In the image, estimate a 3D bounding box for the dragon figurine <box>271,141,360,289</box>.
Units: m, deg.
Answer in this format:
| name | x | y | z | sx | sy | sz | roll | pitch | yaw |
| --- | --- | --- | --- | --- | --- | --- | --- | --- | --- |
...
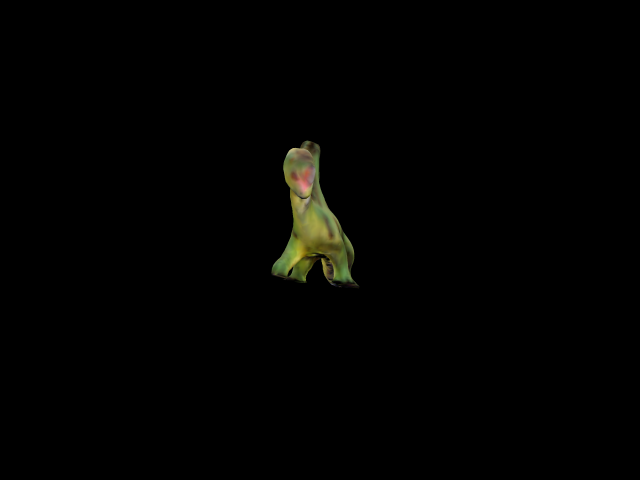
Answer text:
| name | x | y | z | sx | sy | sz | roll | pitch | yaw |
| --- | --- | --- | --- | --- | --- | --- | --- | --- | --- |
| dragon figurine | 0.003 | -0.043 | 0.850 | 0.122 | 0.244 | 0.408 | -1 | -7 | 8 |
